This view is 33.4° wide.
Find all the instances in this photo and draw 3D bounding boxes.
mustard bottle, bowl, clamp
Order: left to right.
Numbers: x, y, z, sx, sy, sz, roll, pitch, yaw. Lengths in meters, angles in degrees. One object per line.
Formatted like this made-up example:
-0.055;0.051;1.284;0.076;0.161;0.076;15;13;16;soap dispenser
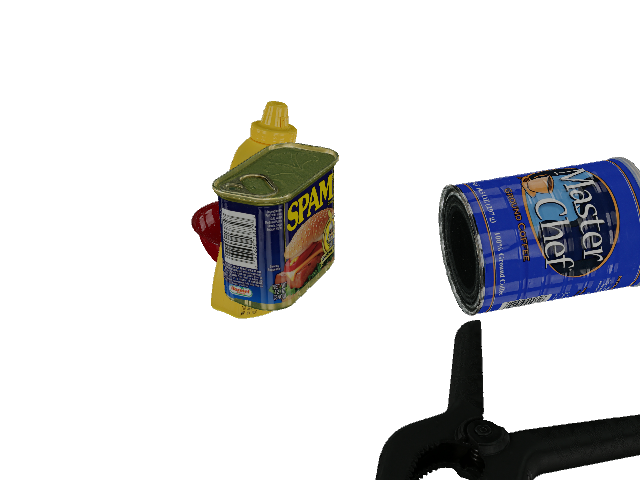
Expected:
-0.080;0.001;1.321;0.162;0.055;0.162;4;25;-2;bowl
-0.051;-0.031;0.964;0.058;0.192;0.096;20;23;27;mustard bottle
0.098;0.126;0.679;0.209;0.036;0.165;-26;39;-32;clamp

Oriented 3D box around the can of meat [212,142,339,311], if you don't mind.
-0.028;-0.011;0.734;0.058;0.084;0.102;11;27;24;can of meat

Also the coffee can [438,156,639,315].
0.173;-0.004;0.826;0.140;0.103;0.103;-10;1;-8;coffee can
